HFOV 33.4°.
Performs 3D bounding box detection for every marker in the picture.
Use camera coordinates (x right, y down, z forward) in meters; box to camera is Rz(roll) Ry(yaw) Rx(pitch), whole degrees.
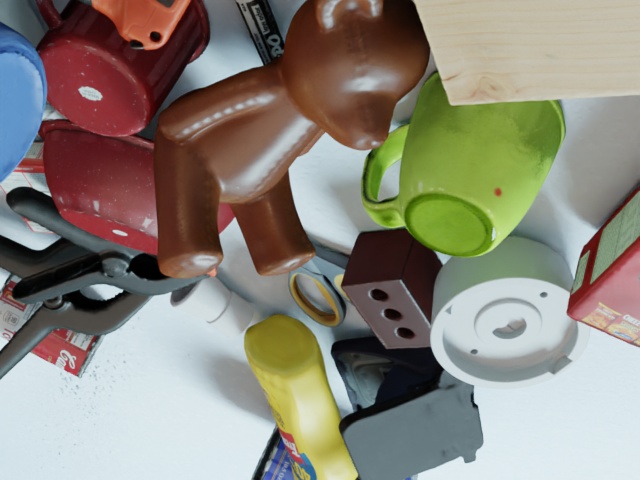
[{"bbox_3d":[-0.029,-0.118,0.673,0.020,0.020,0.121,3,139,26],"label":"marker"}]

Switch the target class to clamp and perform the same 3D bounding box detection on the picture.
[{"bbox_3d":[-0.235,0.034,0.926,0.210,0.036,0.164,-14,108,14],"label":"clamp"},{"bbox_3d":[-0.168,0.004,0.848,0.171,0.039,0.120,-4,140,-4],"label":"clamp"}]

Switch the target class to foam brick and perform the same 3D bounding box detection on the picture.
[{"bbox_3d":[0.060,0.036,0.789,0.053,0.051,0.078,-7,134,35],"label":"foam brick"}]

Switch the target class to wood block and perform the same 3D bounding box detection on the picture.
[{"bbox_3d":[0.157,-0.129,0.497,0.206,0.090,0.090,0,137,29],"label":"wood block"}]

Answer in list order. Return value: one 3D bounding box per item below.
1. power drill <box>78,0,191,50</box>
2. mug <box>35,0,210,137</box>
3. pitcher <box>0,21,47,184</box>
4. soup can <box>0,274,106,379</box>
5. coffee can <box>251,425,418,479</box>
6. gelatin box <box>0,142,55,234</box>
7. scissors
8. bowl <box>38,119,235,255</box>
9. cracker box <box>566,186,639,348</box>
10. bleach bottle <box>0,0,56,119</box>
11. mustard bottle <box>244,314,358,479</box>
[{"bbox_3d":[-0.136,-0.201,0.560,0.187,0.057,0.185,27,111,-17],"label":"power drill"},{"bbox_3d":[-0.133,-0.128,0.664,0.093,0.081,0.117,-7,134,35],"label":"mug"},{"bbox_3d":[-0.278,-0.127,0.632,0.243,0.144,0.149,28,120,19],"label":"pitcher"},{"bbox_3d":[-0.253,0.076,0.999,0.102,0.068,0.069,29,144,-6],"label":"soup can"},{"bbox_3d":[0.009,0.239,1.027,0.140,0.102,0.103,25,144,-2],"label":"coffee can"},{"bbox_3d":[-0.216,-0.041,0.863,0.073,0.030,0.089,5,142,23],"label":"gelatin box"},{"bbox_3d":[-0.005,0.001,0.811,0.096,0.016,0.201,2,139,25],"label":"scissors"},{"bbox_3d":[-0.132,-0.029,0.759,0.162,0.055,0.162,17,168,4],"label":"bowl"},{"bbox_3d":[0.269,0.003,0.617,0.164,0.072,0.214,25,143,-3],"label":"cracker box"},{"bbox_3d":[-0.305,-0.096,0.751,0.251,0.068,0.102,-16,111,23],"label":"bleach bottle"},{"bbox_3d":[-0.008,0.163,0.923,0.096,0.058,0.191,38,151,57],"label":"mustard bottle"}]
